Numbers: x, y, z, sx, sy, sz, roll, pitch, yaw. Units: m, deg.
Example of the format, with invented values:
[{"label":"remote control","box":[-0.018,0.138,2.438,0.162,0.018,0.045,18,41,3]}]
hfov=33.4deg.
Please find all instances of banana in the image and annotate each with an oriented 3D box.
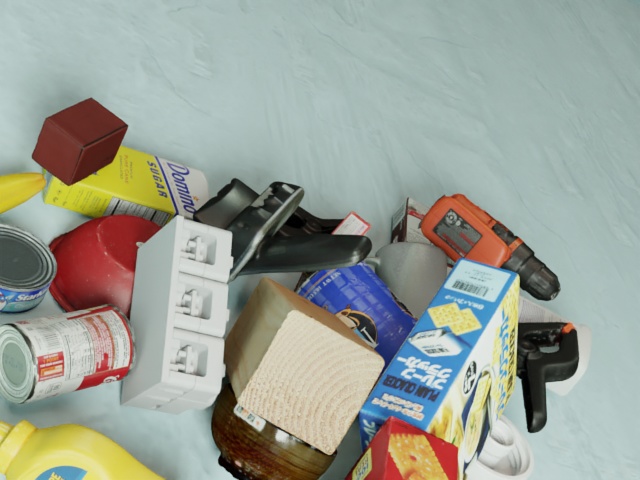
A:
[{"label":"banana","box":[-0.324,-0.023,0.968,0.070,0.037,0.197,0,19,17]}]

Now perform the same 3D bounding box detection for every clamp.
[{"label":"clamp","box":[-0.008,0.002,1.238,0.171,0.039,0.120,13,31,-25]},{"label":"clamp","box":[0.211,0.128,1.166,0.165,0.036,0.209,27,30,28]}]

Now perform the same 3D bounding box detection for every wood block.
[{"label":"wood block","box":[-0.022,0.102,0.936,0.090,0.090,0.206,30,0,-10]}]

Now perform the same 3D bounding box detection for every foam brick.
[{"label":"foam brick","box":[-0.240,-0.098,1.065,0.051,0.053,0.078,37,34,8]}]

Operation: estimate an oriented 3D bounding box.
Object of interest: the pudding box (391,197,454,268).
[{"label":"pudding box","box":[0.139,0.003,1.367,0.090,0.039,0.113,28,33,-12]}]

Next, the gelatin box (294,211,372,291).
[{"label":"gelatin box","box":[0.013,0.020,1.165,0.030,0.073,0.089,37,60,8]}]

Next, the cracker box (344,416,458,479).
[{"label":"cracker box","box":[0.033,0.261,0.784,0.072,0.164,0.213,26,31,-6]}]

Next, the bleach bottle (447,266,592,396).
[{"label":"bleach bottle","box":[0.202,0.087,1.283,0.251,0.068,0.102,30,31,0]}]

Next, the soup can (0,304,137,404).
[{"label":"soup can","box":[-0.214,0.094,0.890,0.102,0.069,0.068,-9,50,-47]}]

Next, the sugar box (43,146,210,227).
[{"label":"sugar box","box":[-0.204,-0.057,1.134,0.176,0.048,0.093,14,37,-25]}]

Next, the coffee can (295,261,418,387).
[{"label":"coffee can","box":[0.047,0.097,1.087,0.102,0.103,0.140,-12,52,-50]}]

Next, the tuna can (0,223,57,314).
[{"label":"tuna can","box":[-0.283,0.026,0.958,0.086,0.034,0.086,23,32,-16]}]

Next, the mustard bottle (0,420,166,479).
[{"label":"mustard bottle","box":[-0.164,0.188,0.774,0.191,0.096,0.058,33,33,1]}]

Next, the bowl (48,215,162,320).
[{"label":"bowl","box":[-0.181,0.026,1.030,0.162,0.055,0.162,23,32,-16]}]

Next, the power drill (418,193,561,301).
[{"label":"power drill","box":[0.203,0.010,1.285,0.184,0.057,0.187,40,11,17]}]
